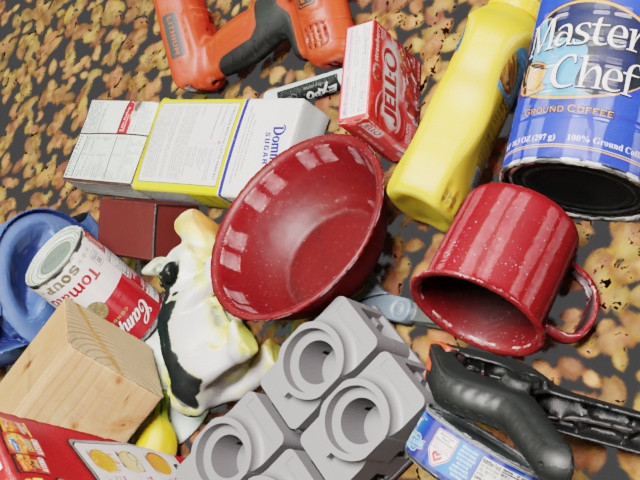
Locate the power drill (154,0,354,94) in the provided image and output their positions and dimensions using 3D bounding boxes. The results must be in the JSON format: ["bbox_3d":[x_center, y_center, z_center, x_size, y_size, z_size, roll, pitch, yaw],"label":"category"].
[{"bbox_3d":[-0.062,-0.221,0.945,0.188,0.057,0.184,-17,83,36],"label":"power drill"}]

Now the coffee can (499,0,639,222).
[{"bbox_3d":[0.182,-0.095,0.696,0.103,0.102,0.140,4,72,39],"label":"coffee can"}]

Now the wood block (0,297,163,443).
[{"bbox_3d":[-0.228,0.163,0.863,0.206,0.090,0.091,-51,25,8],"label":"wood block"}]

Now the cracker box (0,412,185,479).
[{"bbox_3d":[-0.138,0.214,0.729,0.072,0.213,0.164,-50,48,11],"label":"cracker box"}]

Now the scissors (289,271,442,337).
[{"bbox_3d":[0.047,0.066,0.786,0.202,0.016,0.096,30,91,43],"label":"scissors"}]

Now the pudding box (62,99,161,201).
[{"bbox_3d":[-0.190,-0.089,1.032,0.114,0.039,0.090,7,75,42],"label":"pudding box"}]

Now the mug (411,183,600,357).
[{"bbox_3d":[0.128,0.023,0.696,0.117,0.093,0.081,28,65,5],"label":"mug"}]

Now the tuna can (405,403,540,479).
[{"bbox_3d":[0.096,0.138,0.666,0.086,0.086,0.034,30,91,43],"label":"tuna can"}]

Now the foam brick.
[{"bbox_3d":[-0.153,-0.009,0.945,0.078,0.052,0.051,7,95,41],"label":"foam brick"}]

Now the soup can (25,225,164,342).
[{"bbox_3d":[-0.193,0.043,0.917,0.069,0.102,0.068,-31,33,23],"label":"soup can"}]

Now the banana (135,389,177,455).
[{"bbox_3d":[-0.177,0.209,0.881,0.198,0.037,0.070,-43,41,18],"label":"banana"}]

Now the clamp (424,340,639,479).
[{"bbox_3d":[0.135,0.102,0.655,0.172,0.120,0.039,33,111,56],"label":"clamp"}]

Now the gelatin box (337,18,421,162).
[{"bbox_3d":[0.048,-0.115,0.831,0.030,0.073,0.089,-11,63,34],"label":"gelatin box"}]

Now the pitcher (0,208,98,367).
[{"bbox_3d":[-0.318,0.057,1.016,0.243,0.149,0.145,-17,75,35],"label":"pitcher"}]

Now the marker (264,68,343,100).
[{"bbox_3d":[0.004,-0.133,0.911,0.121,0.020,0.020,-12,63,34],"label":"marker"}]

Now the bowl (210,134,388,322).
[{"bbox_3d":[-0.005,0.001,0.804,0.162,0.055,0.162,-25,45,27],"label":"bowl"}]

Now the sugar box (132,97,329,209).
[{"bbox_3d":[-0.080,-0.075,0.934,0.177,0.048,0.093,8,76,37],"label":"sugar box"}]

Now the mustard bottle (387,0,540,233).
[{"bbox_3d":[0.112,-0.104,0.760,0.058,0.096,0.191,24,84,18],"label":"mustard bottle"}]
